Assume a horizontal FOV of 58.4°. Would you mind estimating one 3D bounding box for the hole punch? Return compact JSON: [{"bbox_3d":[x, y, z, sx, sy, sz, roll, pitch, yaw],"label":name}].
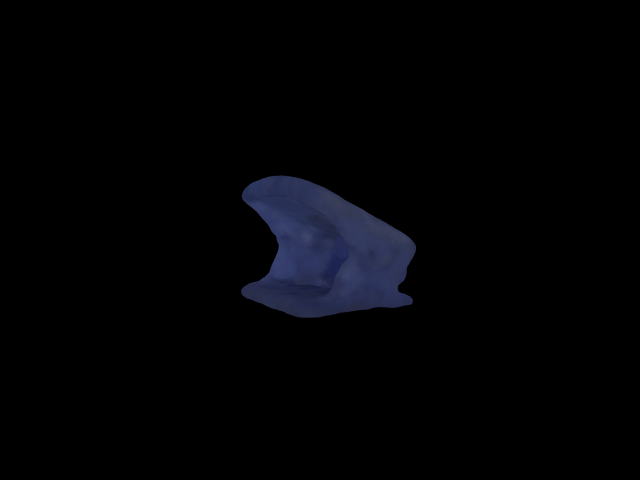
[{"bbox_3d":[0.004,0.001,0.400,0.101,0.091,0.108,-3,6,-33],"label":"hole punch"}]
